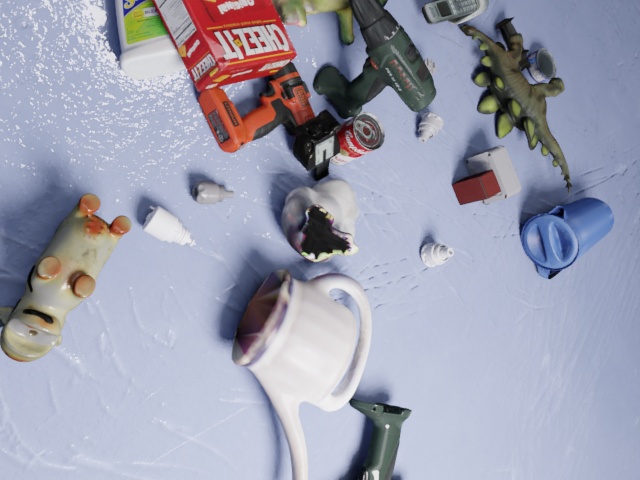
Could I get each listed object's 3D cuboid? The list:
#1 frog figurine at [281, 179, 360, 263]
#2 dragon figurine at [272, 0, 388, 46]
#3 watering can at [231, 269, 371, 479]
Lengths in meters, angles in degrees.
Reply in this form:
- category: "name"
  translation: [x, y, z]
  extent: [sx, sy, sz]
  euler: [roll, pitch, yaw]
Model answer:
- category: "frog figurine"
  translation: [0.003, -0.044, 0.868]
  extent: [0.136, 0.120, 0.163]
  euler: [29, 30, -17]
- category: "dragon figurine"
  translation: [0.023, -0.534, 0.978]
  extent: [0.241, 0.121, 0.418]
  euler: [27, 64, -17]
- category: "watering can"
  translation: [-0.034, 0.193, 0.769]
  extent: [0.222, 0.103, 0.354]
  euler: [34, 62, -22]
